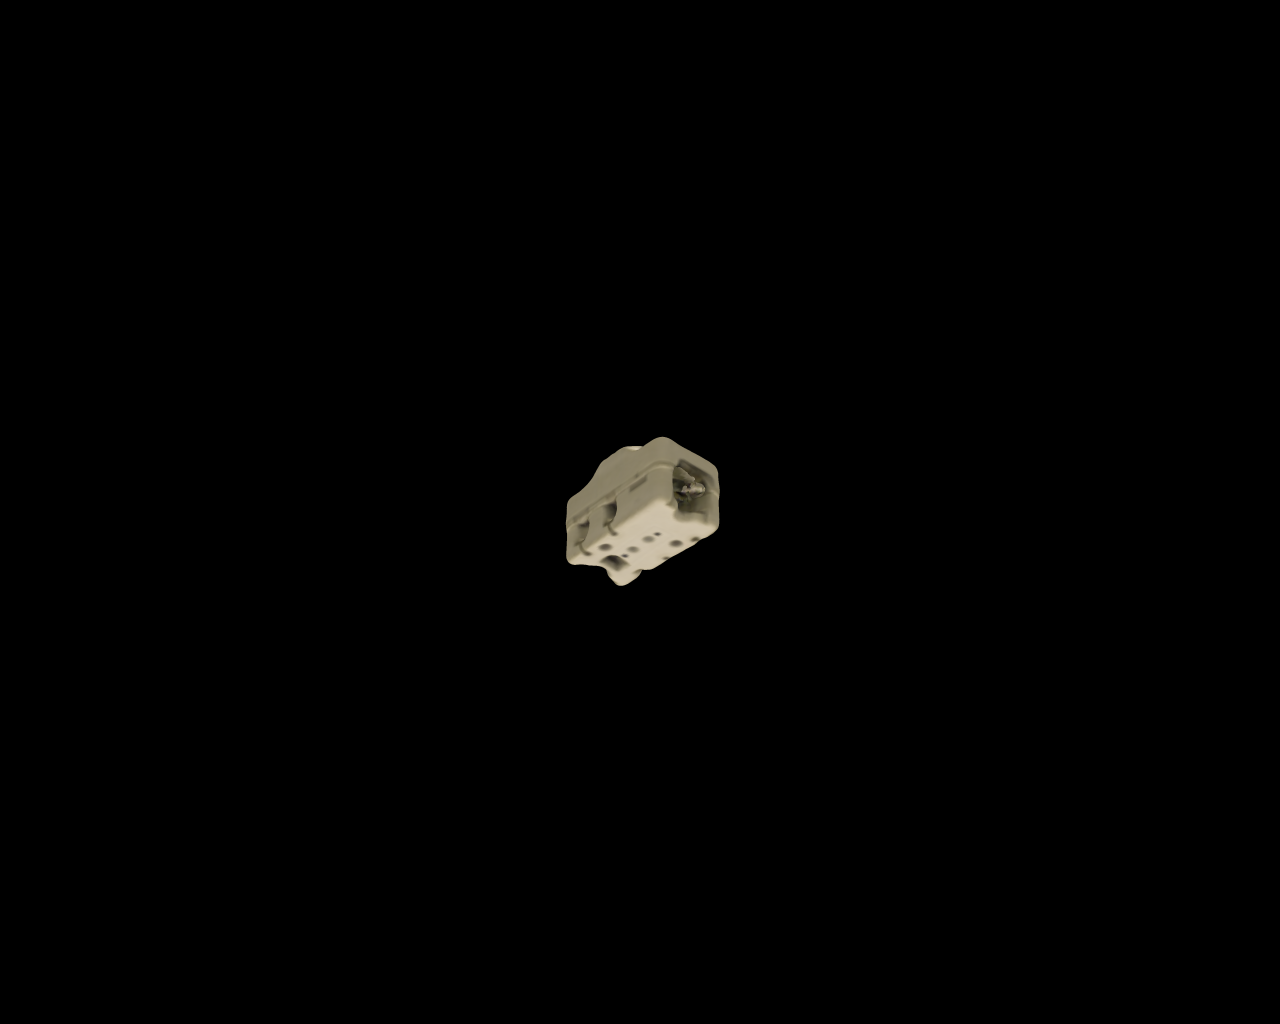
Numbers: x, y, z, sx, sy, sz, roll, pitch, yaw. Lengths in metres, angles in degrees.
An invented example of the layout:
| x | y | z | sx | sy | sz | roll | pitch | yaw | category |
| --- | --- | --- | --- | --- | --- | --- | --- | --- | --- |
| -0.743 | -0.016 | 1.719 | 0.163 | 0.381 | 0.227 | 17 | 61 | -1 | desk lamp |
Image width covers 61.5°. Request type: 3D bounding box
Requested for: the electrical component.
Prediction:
| x | y | z | sx | sy | sz | roll | pitch | yaw | category |
| --- | --- | --- | --- | --- | --- | --- | --- | --- | --- |
| 0.001 | -0.003 | 0.650 | 0.050 | 0.056 | 0.089 | 27 | -44 | -33 | electrical component |
